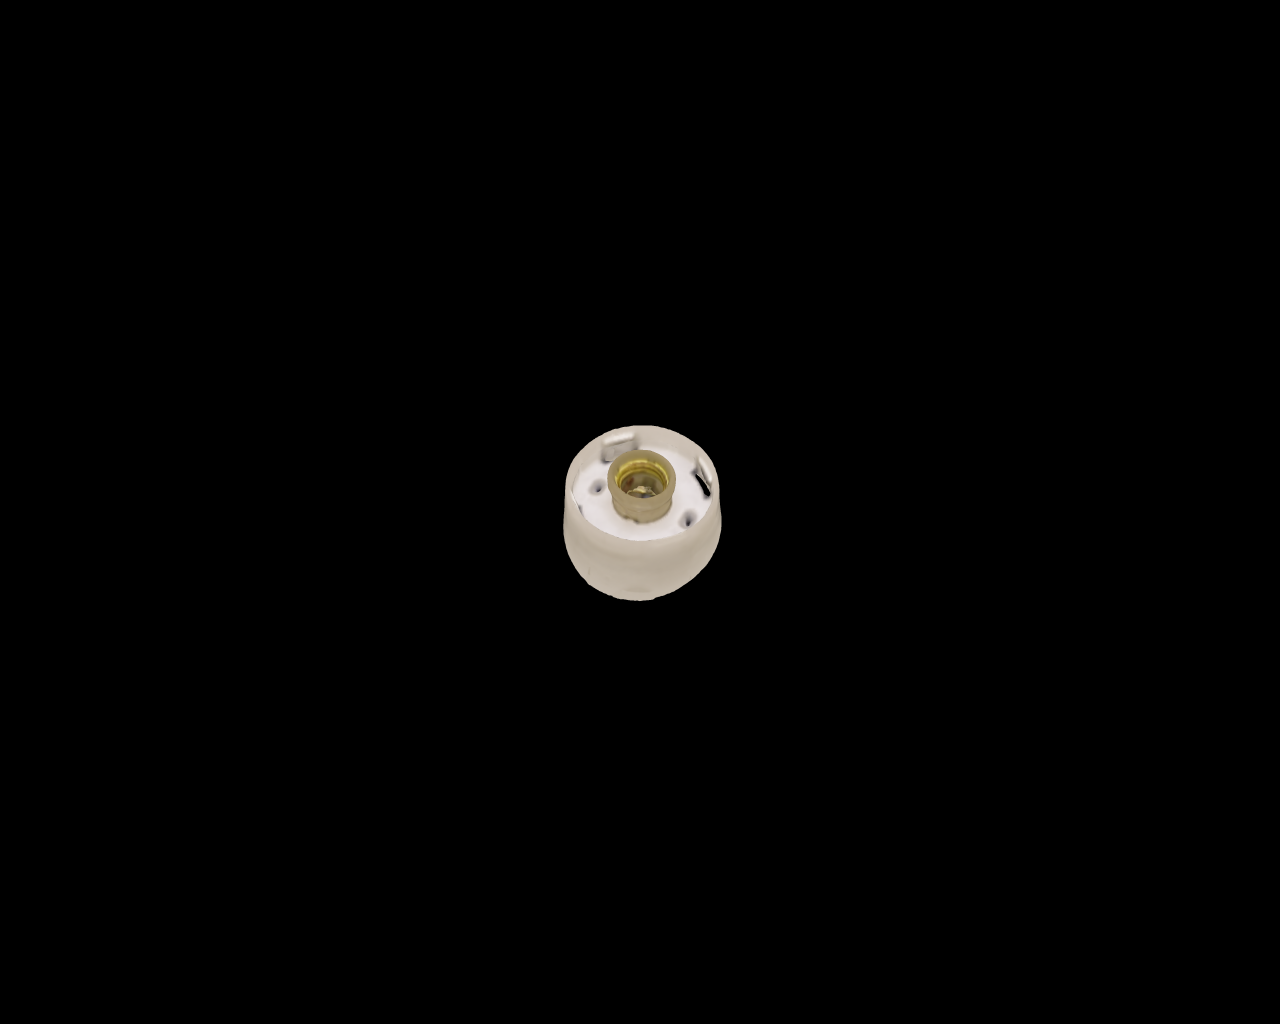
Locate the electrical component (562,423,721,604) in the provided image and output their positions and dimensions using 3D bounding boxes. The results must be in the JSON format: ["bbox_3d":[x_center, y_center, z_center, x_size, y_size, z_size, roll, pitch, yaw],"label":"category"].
[{"bbox_3d":[0.001,-0.003,0.650,0.099,0.099,0.064,0,-37,0],"label":"electrical component"}]
